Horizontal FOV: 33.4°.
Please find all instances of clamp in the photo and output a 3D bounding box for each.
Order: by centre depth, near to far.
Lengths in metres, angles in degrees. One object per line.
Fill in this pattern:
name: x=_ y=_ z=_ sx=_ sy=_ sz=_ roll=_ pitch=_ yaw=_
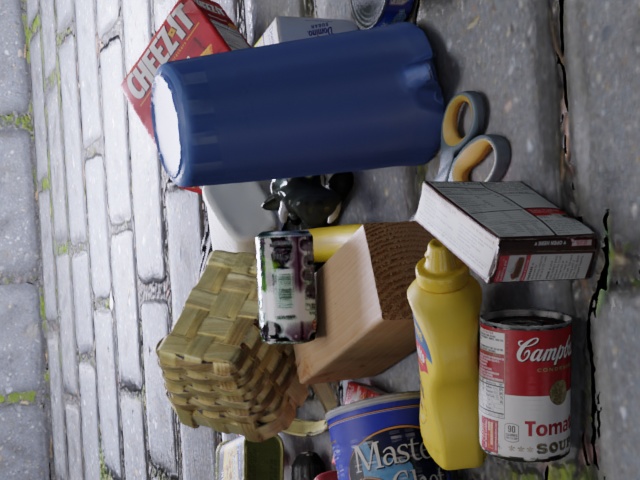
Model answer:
clamp: x=-0.020 y=-0.020 z=1.212 sx=0.165 sy=0.036 sz=0.210 roll=-126 pitch=40 yaw=-51
clamp: x=-0.137 y=-0.005 z=1.436 sx=0.171 sy=0.039 sz=0.120 roll=-89 pitch=12 yaw=-45

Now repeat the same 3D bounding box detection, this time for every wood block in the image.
wood block: x=0.049 y=0.063 z=1.001 sx=0.206 sy=0.090 sz=0.091 roll=132 pitch=130 yaw=-59

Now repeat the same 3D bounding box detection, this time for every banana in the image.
banana: x=0.010 y=0.003 z=1.094 sx=0.198 sy=0.069 sz=0.037 roll=-6 pitch=81 yaw=56

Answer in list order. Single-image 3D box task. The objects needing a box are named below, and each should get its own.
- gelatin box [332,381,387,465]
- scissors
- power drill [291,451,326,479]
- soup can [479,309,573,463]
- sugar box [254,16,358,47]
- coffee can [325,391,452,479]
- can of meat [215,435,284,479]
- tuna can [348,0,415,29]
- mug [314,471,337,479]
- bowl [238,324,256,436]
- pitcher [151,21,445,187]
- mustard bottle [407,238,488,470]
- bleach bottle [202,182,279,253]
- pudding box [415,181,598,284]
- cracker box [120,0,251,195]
gelatin box: x=0.045 y=0.193 z=1.074 sx=0.073 sy=0.030 sz=0.089 roll=-172 pitch=94 yaw=-68
scissors: x=0.105 y=-0.064 z=0.945 sx=0.202 sy=0.016 sz=0.096 roll=149 pitch=113 yaw=-63
power drill: x=-0.038 y=0.345 z=1.273 sx=0.188 sy=0.057 sz=0.184 roll=156 pitch=115 yaw=-66
soup can: x=0.153 y=0.107 z=0.795 sx=0.069 sy=0.068 sz=0.102 roll=-166 pitch=74 yaw=-66
sugar box: x=-0.033 y=-0.184 z=1.152 sx=0.176 sy=0.093 sz=0.048 roll=141 pitch=123 yaw=-61
coffee can: x=0.067 y=0.216 z=0.960 sx=0.103 sy=0.102 sz=0.140 roll=137 pitch=126 yaw=-60
can of meat: x=-0.082 y=0.279 z=1.256 sx=0.084 sy=0.057 sz=0.102 roll=142 pitch=133 yaw=-56
tuna can: x=0.058 y=-0.242 z=1.009 sx=0.086 sy=0.033 sz=0.086 roll=177 pitch=90 yaw=-66
mug: x=0.041 y=0.281 z=1.064 sx=0.117 sy=0.093 sz=0.081 roll=5 pitch=93 yaw=35
bowl: x=-0.077 y=0.169 z=1.343 sx=0.162 sy=0.055 sz=0.162 roll=177 pitch=90 yaw=-66
pitcher: x=-0.024 y=-0.114 z=0.956 sx=0.145 sy=0.242 sz=0.149 roll=-123 pitch=31 yaw=-45
mustard bottle: x=0.103 y=0.084 z=0.852 sx=0.096 sy=0.058 sz=0.191 roll=-90 pitch=-7 yaw=-59
bleach bottle: x=-0.099 y=0.021 z=1.319 sx=0.103 sy=0.068 sz=0.251 roll=59 pitch=161 yaw=24
pudding box: x=0.136 y=-0.009 z=0.791 sx=0.114 sy=0.089 sz=0.039 roll=-135 pitch=48 yaw=-57
cracker box: x=-0.151 y=-0.185 z=1.339 sx=0.164 sy=0.072 sz=0.214 roll=-50 pitch=52 yaw=21
